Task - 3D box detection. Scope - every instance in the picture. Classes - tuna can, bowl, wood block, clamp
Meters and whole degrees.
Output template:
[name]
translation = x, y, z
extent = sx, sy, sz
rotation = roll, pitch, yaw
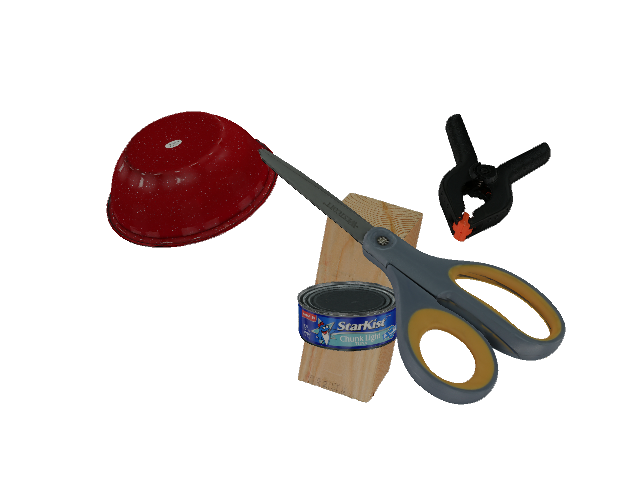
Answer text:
[tuna can]
translation = 0.024, 0.062, 0.888
extent = 0.086, 0.034, 0.086
rotation = 0, 15, 0
[bowl]
translation = -0.122, -0.066, 0.948
extent = 0.162, 0.055, 0.162
rotation = -10, 40, 8
[wood block]
translation = 0.045, 0.064, 1.208
extent = 0.090, 0.206, 0.090
rotation = 17, 24, 14
[clamp]
translation = 0.167, -0.072, 1.160
extent = 0.120, 0.039, 0.171
rotation = 23, 49, 19

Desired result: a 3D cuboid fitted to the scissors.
[scissors]
translation = 0.030, 0.019, 0.569
extent = 0.202, 0.016, 0.096
rotation = 26, 52, 15
